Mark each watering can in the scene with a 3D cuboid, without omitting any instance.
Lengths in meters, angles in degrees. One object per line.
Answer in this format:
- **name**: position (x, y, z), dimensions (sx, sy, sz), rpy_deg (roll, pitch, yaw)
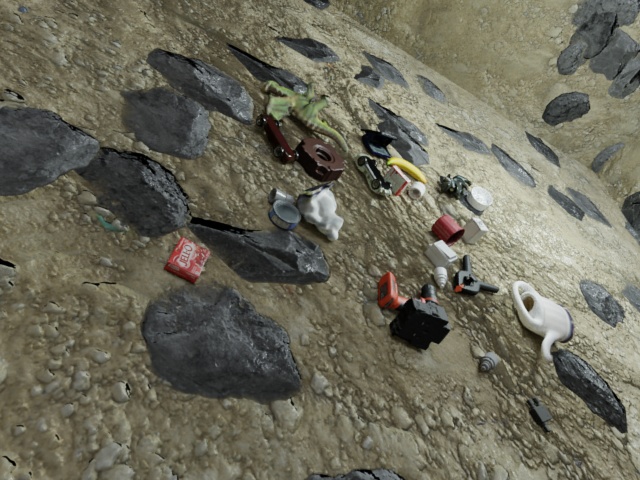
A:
- **watering can**: position (0.738, 0.281, 1.688), dimensions (0.223, 0.102, 0.356), rpy_deg (23, 37, -21)

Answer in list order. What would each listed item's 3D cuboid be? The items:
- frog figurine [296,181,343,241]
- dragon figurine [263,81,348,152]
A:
- **frog figurine**: position (0.005, -0.075, 1.482), dimensions (0.139, 0.122, 0.158), rpy_deg (-43, 118, -64)
- **dragon figurine**: position (-0.083, -0.448, 1.842), dimensions (0.244, 0.119, 0.418), rpy_deg (-13, 55, -28)
